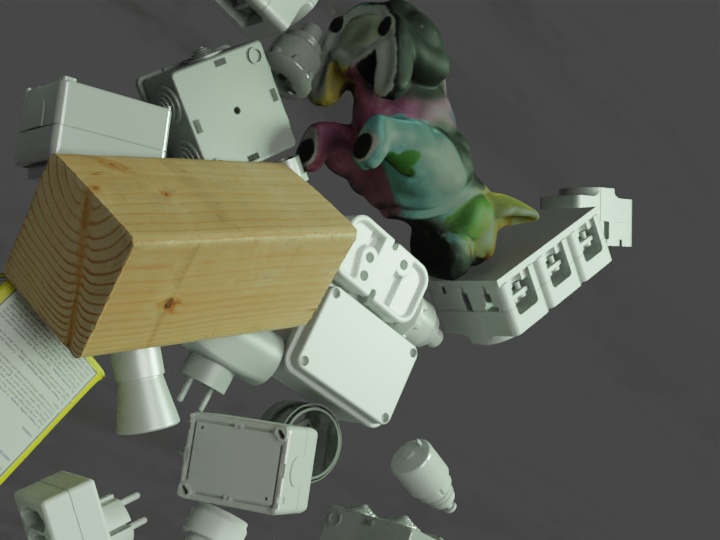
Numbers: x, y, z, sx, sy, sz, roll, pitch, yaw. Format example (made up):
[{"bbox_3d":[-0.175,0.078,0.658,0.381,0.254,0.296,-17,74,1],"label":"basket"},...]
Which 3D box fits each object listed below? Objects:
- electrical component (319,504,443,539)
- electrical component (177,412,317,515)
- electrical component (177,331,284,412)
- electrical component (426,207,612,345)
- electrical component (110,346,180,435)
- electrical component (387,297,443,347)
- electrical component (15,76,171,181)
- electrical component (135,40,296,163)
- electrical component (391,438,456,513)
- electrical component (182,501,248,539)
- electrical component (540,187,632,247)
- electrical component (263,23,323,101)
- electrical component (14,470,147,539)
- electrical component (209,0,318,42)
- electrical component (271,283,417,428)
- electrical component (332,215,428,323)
[{"bbox_3d":[0.007,0.238,0.846,0.048,0.100,0.099,38,65,-48],"label":"electrical component"},{"bbox_3d":[-0.085,0.139,0.781,0.061,0.096,0.061,25,71,-67],"label":"electrical component"},{"bbox_3d":[-0.106,0.065,0.787,0.077,0.043,0.079,35,76,-33],"label":"electrical component"},{"bbox_3d":[0.146,0.004,0.970,0.150,0.089,0.061,-33,110,-36],"label":"electrical component"},{"bbox_3d":[-0.153,0.078,0.750,0.044,0.044,0.065,-11,92,-40],"label":"electrical component"},{"bbox_3d":[0.047,0.046,0.917,0.062,0.048,0.048,38,66,-41],"label":"electrical component"},{"bbox_3d":[-0.173,-0.084,0.720,0.096,0.062,0.061,12,82,-40],"label":"electrical component"},{"bbox_3d":[-0.103,-0.114,0.788,0.100,0.048,0.099,-31,109,-36],"label":"electrical component"},{"bbox_3d":[0.059,0.181,0.927,0.040,0.040,0.078,-51,120,-28],"label":"electrical component"},{"bbox_3d":[-0.112,0.202,0.780,0.045,0.045,0.055,40,64,-33],"label":"electrical component"},{"bbox_3d":[0.224,-0.052,1.062,0.089,0.050,0.055,1,90,-40],"label":"electrical component"},{"bbox_3d":[-0.050,-0.167,0.838,0.048,0.048,0.062,48,54,-29],"label":"electrical component"},{"bbox_3d":[-0.178,0.175,0.722,0.076,0.047,0.083,-22,103,-38],"label":"electrical component"},{"bbox_3d":[-0.063,-0.224,0.822,0.056,0.050,0.089,42,64,-32],"label":"electrical component"},{"bbox_3d":[-0.017,0.067,0.853,0.113,0.057,0.078,39,65,-33],"label":"electrical component"},{"bbox_3d":[0.000,0.000,0.867,0.095,0.059,0.053,40,65,-33],"label":"electrical component"}]
